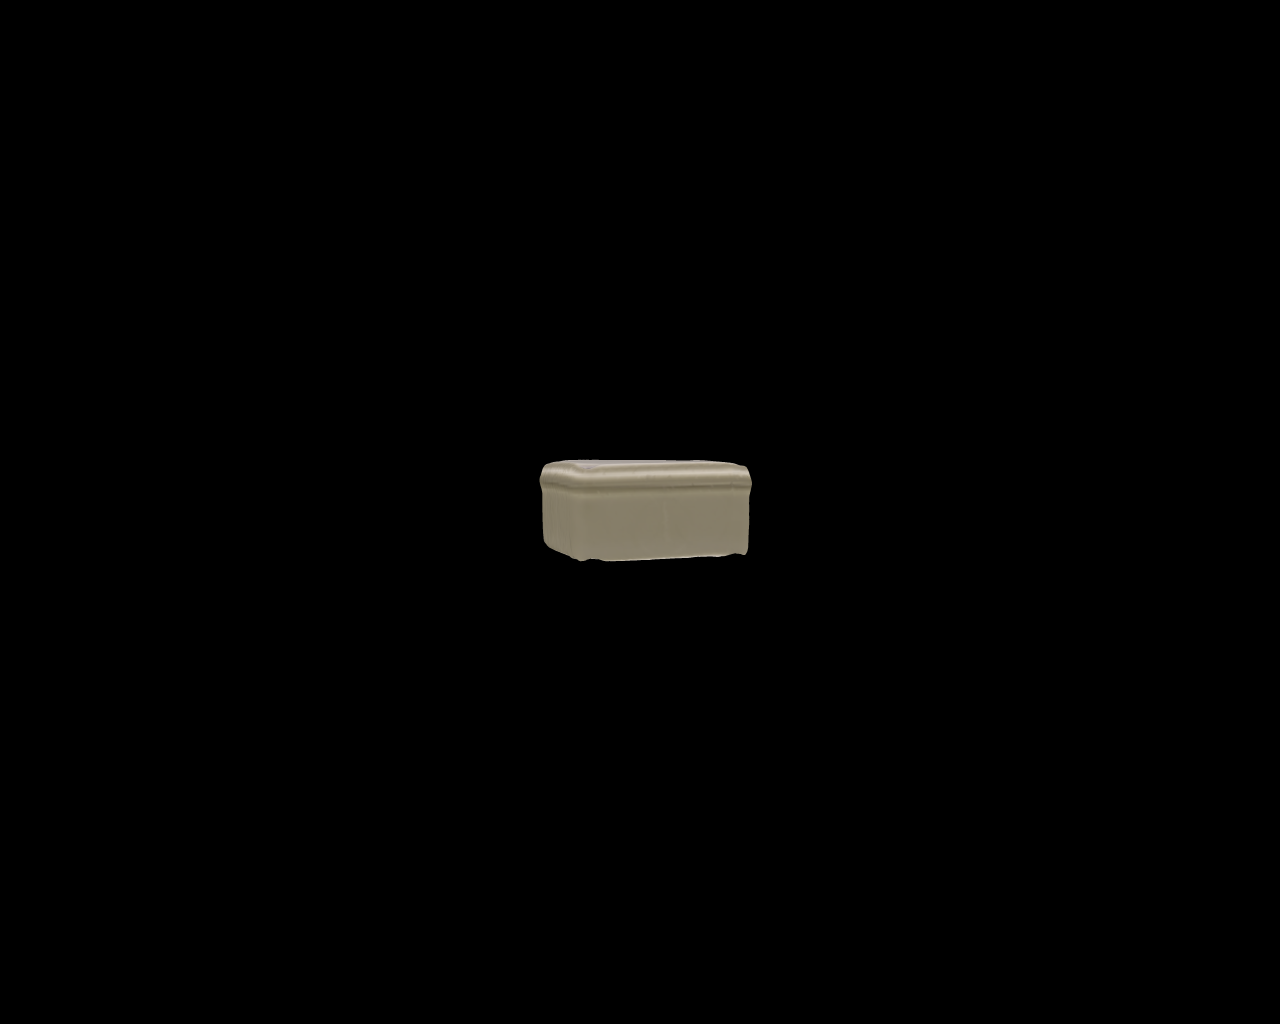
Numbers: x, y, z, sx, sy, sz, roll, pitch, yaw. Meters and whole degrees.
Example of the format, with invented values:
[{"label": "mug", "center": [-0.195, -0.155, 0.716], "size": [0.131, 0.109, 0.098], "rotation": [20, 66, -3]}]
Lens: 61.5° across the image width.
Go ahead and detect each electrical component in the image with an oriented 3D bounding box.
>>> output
[{"label": "electrical component", "center": [0.001, -0.003, 0.650], "size": [0.109, 0.056, 0.109], "rotation": [-1, 4, -15]}]
